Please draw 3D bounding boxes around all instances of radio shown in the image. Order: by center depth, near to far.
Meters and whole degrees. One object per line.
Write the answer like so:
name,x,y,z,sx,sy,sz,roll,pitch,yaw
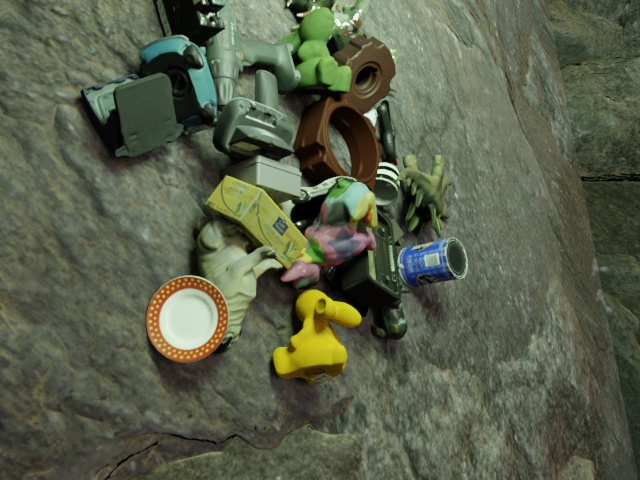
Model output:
radio,0.108,0.029,1.166,0.131,0.073,0.230,38,40,-37

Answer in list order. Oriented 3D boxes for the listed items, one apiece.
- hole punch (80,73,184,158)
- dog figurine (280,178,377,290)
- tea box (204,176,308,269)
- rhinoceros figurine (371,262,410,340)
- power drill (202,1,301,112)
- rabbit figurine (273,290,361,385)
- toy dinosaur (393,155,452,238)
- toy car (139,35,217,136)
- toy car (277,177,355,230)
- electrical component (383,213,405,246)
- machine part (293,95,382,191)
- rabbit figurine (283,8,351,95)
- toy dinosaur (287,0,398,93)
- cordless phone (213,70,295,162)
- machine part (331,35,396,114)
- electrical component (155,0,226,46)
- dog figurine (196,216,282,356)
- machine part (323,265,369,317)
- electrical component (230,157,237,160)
hole punch,-0.295,-0.198,0.842,0.142,0.092,0.115,-42,139,-48
dog figurine,-0.002,-0.003,1.023,0.219,0.109,0.191,-26,133,-25
tea box,-0.107,-0.028,0.929,0.068,0.098,0.169,-56,143,-12
rhinoceros figurine,0.163,0.134,1.235,0.112,0.073,0.190,3,77,-46
power drill,-0.139,-0.339,1.050,0.207,0.086,0.232,-3,75,-41
rabbit figurine,-0.010,0.164,1.001,0.122,0.162,0.173,21,45,-29
toy dinosaur,0.264,-0.115,1.356,0.471,0.105,0.198,31,59,-58
toy car,-0.225,-0.268,0.917,0.103,0.109,0.161,-72,144,-58
toy car,-0.004,-0.078,1.092,0.202,0.056,0.073,-19,128,-33
electrical component,0.167,-0.017,1.311,0.078,0.045,0.102,-47,113,-13
machine part,0.046,-0.205,1.202,0.201,0.087,0.201,35,55,-34
rabbit figurine,-0.011,-0.400,1.146,0.121,0.159,0.170,-3,97,-52
toy dinosaur,0.083,-0.452,1.304,0.404,0.131,0.192,47,65,-37
cordless phone,-0.117,-0.234,0.961,0.146,0.089,0.184,11,69,-45
machine part,0.097,-0.378,1.245,0.179,0.056,0.179,-23,136,-25
electrical component,-0.223,-0.404,0.933,0.058,0.134,0.114,-20,95,-48
dog figurine,-0.176,0.072,0.884,0.190,0.172,0.121,-54,157,-13
machine part,0.061,0.105,1.160,0.138,0.039,0.084,54,40,-19
electrical component,-0.138,-0.183,1.022,0.075,0.048,0.119,-42,110,-45
